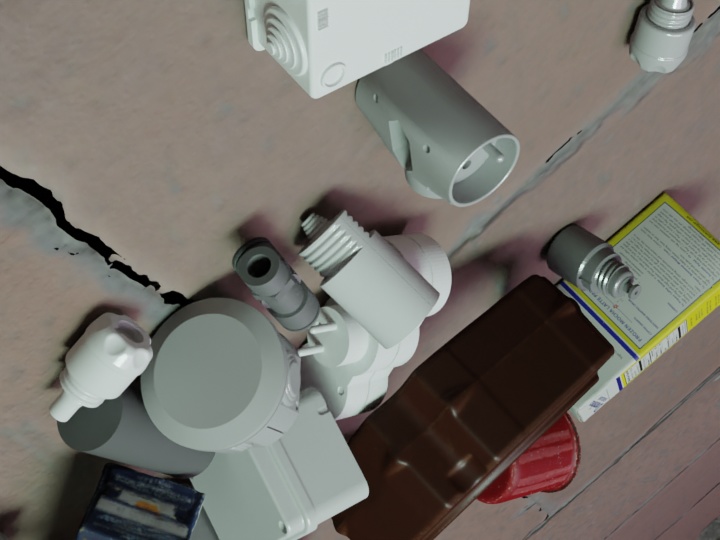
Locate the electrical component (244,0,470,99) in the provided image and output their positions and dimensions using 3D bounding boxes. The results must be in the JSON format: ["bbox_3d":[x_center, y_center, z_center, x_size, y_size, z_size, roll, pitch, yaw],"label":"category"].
[{"bbox_3d":[0.001,-0.127,0.435,0.100,0.048,0.099,-30,149,-21],"label":"electrical component"}]

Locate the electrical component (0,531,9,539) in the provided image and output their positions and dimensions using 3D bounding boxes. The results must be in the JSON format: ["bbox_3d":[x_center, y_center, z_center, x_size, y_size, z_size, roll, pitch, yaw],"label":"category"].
[{"bbox_3d":[-0.220,0.177,0.580,0.096,0.061,0.061,-34,151,-12],"label":"electrical component"}]

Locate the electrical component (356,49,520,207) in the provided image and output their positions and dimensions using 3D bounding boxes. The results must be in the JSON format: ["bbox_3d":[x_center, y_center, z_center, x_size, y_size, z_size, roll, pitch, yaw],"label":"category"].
[{"bbox_3d":[0.039,-0.062,0.541,0.043,0.077,0.079,-34,151,-13],"label":"electrical component"}]

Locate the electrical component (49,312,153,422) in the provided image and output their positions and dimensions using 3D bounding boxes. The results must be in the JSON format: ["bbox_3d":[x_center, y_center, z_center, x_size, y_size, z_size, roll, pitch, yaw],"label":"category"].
[{"bbox_3d":[-0.133,0.052,0.538,0.061,0.035,0.035,-47,151,16],"label":"electrical component"}]

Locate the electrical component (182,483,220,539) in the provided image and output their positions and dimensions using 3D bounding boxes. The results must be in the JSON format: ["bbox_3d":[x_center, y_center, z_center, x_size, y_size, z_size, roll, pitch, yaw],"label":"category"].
[{"bbox_3d":[-0.114,0.185,0.700,0.051,0.080,0.080,-35,154,17],"label":"electrical component"}]

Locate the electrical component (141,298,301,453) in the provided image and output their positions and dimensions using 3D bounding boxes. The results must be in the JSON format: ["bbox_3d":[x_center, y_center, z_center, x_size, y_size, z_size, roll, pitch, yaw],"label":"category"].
[{"bbox_3d":[-0.072,0.059,0.576,0.080,0.080,0.051,-42,157,1],"label":"electrical component"}]

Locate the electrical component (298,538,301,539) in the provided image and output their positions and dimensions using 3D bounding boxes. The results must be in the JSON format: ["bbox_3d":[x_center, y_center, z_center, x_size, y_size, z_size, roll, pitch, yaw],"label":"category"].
[{"bbox_3d":[-0.063,0.249,0.886,0.055,0.047,0.055,-30,150,-20],"label":"electrical component"}]

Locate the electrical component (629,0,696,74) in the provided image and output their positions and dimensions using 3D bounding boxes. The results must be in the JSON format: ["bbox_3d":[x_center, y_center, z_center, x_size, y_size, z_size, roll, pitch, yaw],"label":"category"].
[{"bbox_3d":[0.183,-0.149,0.639,0.035,0.035,0.061,-26,146,-25],"label":"electrical component"}]

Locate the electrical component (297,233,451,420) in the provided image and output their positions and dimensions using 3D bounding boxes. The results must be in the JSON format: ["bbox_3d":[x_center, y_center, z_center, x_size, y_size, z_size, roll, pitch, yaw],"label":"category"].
[{"bbox_3d":[-0.007,0.039,0.654,0.074,0.052,0.138,-8,137,-45],"label":"electrical component"}]

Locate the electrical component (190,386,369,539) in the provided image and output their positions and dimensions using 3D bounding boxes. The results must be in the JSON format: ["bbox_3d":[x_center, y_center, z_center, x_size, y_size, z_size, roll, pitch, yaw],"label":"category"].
[{"bbox_3d":[-0.054,0.129,0.665,0.057,0.078,0.113,-22,168,-33],"label":"electrical component"}]

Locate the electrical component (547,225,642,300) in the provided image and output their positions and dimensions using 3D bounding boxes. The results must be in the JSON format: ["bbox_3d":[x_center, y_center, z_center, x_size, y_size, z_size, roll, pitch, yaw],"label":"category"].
[{"bbox_3d":[0.174,-0.002,0.796,0.040,0.078,0.040,-25,133,-29],"label":"electrical component"}]

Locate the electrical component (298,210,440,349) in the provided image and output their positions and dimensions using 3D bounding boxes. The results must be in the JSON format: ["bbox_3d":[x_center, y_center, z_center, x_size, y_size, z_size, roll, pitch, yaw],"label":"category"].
[{"bbox_3d":[0.000,0.000,0.588,0.043,0.081,0.043,-45,-173,7],"label":"electrical component"}]
